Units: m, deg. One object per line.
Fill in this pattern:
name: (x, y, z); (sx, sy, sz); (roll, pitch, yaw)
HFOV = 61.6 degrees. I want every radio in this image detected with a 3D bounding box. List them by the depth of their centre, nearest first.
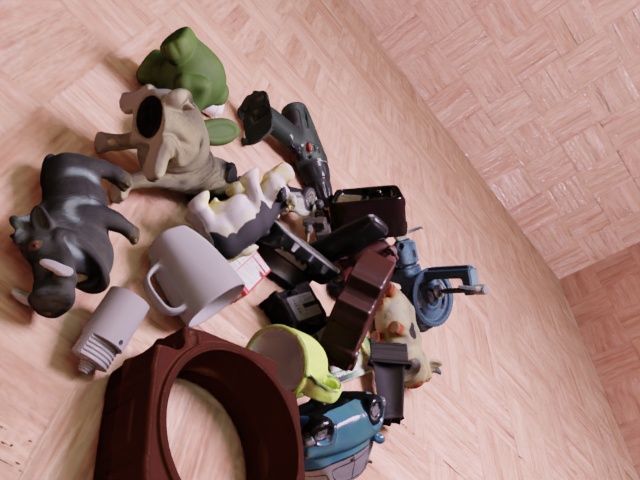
radio: (0.091, -0.056, 1.010); (0.229, 0.131, 0.073); (-69, 153, -76)

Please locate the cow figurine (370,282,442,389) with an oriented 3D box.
cow figurine: (0.153, 0.186, 0.990); (0.127, 0.085, 0.195); (36, 29, -32)

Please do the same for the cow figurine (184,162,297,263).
cow figurine: (-0.087, -0.039, 0.709); (0.167, 0.068, 0.098); (-31, 87, -32)

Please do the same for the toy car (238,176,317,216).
toy car: (-0.074, -0.068, 0.882); (0.201, 0.074, 0.056); (-6, 110, -61)

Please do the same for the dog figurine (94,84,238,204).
dog figurine: (-0.160, -0.115, 0.690); (0.190, 0.172, 0.121); (0, 71, -51)

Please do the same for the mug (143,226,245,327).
mug: (-0.160, 0.041, 0.626); (0.107, 0.080, 0.109); (51, 41, 12)

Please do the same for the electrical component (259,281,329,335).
electrical component: (-0.024, 0.104, 0.787); (0.119, 0.048, 0.075); (-6, 63, -48)

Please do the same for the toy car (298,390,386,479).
toy car: (0.015, 0.250, 0.664); (0.161, 0.109, 0.103); (-8, 85, -52)

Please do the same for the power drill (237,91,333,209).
power drill: (-0.057, -0.185, 1.035); (0.207, 0.086, 0.232); (16, 53, -48)

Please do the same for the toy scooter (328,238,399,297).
toy scooter: (0.088, 0.029, 0.986); (0.075, 0.135, 0.184); (49, 26, -14)

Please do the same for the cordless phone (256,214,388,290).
cordless phone: (-0.002, -0.003, 0.813); (0.146, 0.184, 0.089); (40, 36, -33)

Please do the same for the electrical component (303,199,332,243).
electrical component: (-0.002, -0.009, 0.928); (0.102, 0.045, 0.078); (75, 7, -51)

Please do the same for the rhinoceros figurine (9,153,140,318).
rhinoceros figurine: (-0.245, -0.012, 0.532); (0.112, 0.073, 0.190); (31, 36, -44)

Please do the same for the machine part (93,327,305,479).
machine part: (-0.106, 0.200, 0.525); (0.201, 0.087, 0.201); (35, 33, -40)

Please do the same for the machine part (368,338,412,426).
machine part: (0.114, 0.232, 0.876); (0.084, 0.039, 0.139); (13, 60, -15)

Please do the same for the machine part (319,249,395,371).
machine part: (0.056, 0.102, 0.786); (0.056, 0.179, 0.179); (23, 25, 10)

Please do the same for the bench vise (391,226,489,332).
bench vise: (0.226, 0.077, 1.074); (0.129, 0.241, 0.223); (-3, 87, -37)

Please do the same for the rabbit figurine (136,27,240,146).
rabbit figurine: (-0.205, -0.190, 0.789); (0.159, 0.121, 0.170); (43, 47, -41)

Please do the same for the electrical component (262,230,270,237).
electrical component: (-0.121, -0.020, 0.755); (0.094, 0.021, 0.063); (-5, 37, -43)
